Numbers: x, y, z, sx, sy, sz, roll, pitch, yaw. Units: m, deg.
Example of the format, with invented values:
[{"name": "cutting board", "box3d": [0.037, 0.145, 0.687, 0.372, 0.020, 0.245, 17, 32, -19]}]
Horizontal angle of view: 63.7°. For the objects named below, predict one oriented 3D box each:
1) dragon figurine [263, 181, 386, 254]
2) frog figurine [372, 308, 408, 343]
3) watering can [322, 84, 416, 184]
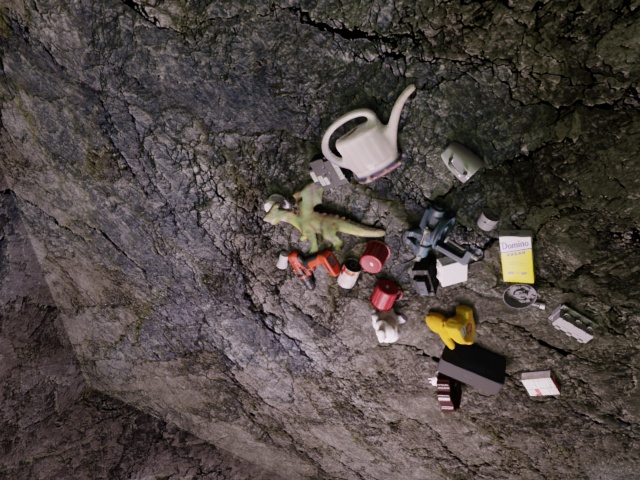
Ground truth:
[{"name": "dragon figurine", "box3d": [0.005, -0.090, 1.779, 0.409, 0.124, 0.239, -10, 114, 13]}, {"name": "frog figurine", "box3d": [0.244, 0.333, 1.931, 0.122, 0.163, 0.136, -16, 116, 38]}, {"name": "watering can", "box3d": [0.170, -0.298, 1.522, 0.344, 0.106, 0.222, -24, 112, 29]}]
